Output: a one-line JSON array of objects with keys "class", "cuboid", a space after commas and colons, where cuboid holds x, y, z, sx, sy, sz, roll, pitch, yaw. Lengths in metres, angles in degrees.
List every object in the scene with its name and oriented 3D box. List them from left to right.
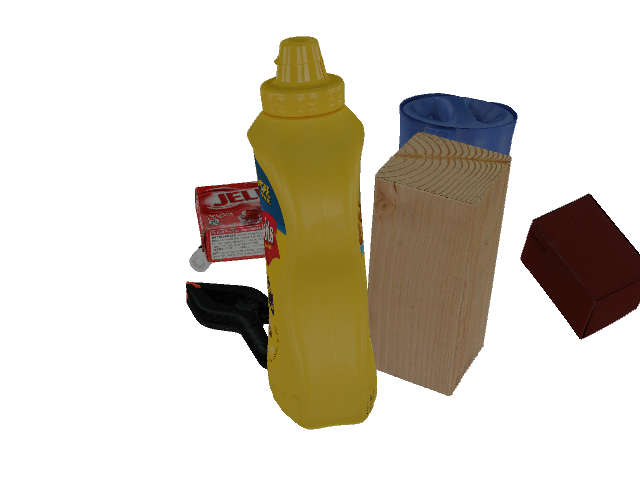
[{"class": "marker", "cuboid": [-0.097, -0.005, 1.043, 0.020, 0.020, 0.121, 0, 26, 18]}, {"class": "clamp", "cuboid": [-0.084, 0.091, 1.253, 0.210, 0.036, 0.164, 14, 23, 27]}, {"class": "gelatin box", "cuboid": [-0.042, -0.017, 0.752, 0.089, 0.030, 0.073, -5, 26, -8]}, {"class": "mustard bottle", "cuboid": [-0.004, -0.007, 0.545, 0.058, 0.192, 0.096, -5, 22, -5]}, {"class": "wood block", "cuboid": [0.100, 0.022, 0.942, 0.091, 0.206, 0.090, 18, 38, 22]}, {"class": "pitcher", "cuboid": [0.145, -0.040, 1.246, 0.149, 0.243, 0.145, -6, 26, -20]}, {"class": "foam brick", "cuboid": [0.186, 0.018, 0.749, 0.051, 0.078, 0.053, -23, -30, -16]}]
